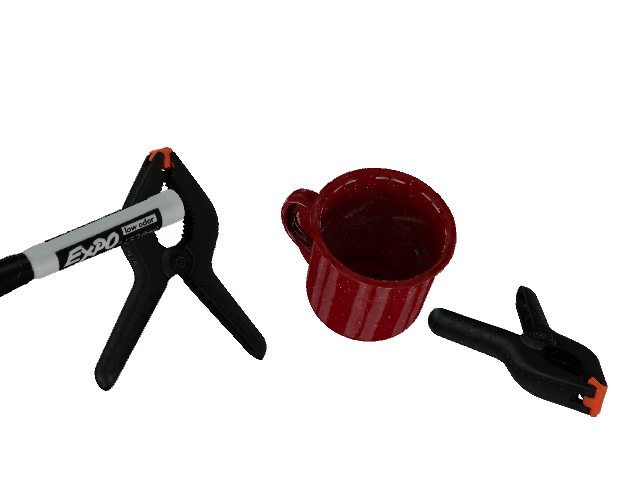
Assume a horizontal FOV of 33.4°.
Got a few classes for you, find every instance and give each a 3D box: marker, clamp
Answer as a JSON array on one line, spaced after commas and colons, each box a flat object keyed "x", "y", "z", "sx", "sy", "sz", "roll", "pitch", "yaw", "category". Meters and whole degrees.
[{"x": -0.128, "y": 0.002, "z": 0.571, "sx": 0.120, "sy": 0.020, "sz": 0.020, "roll": -25, "pitch": 14, "yaw": -32, "category": "marker"}, {"x": -0.122, "y": 0.024, "z": 0.951, "sx": 0.164, "sy": 0.210, "sz": 0.036, "roll": 0, "pitch": -1, "yaw": -33, "category": "clamp"}, {"x": 0.192, "y": 0.092, "z": 0.943, "sx": 0.120, "sy": 0.039, "sz": 0.172, "roll": -24, "pitch": 43, "yaw": -34, "category": "clamp"}]

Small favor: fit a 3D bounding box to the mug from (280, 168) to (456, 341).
[{"x": 0.024, "y": 0.008, "z": 0.700, "sx": 0.117, "sy": 0.093, "sz": 0.081, "roll": 28, "pitch": -34, "yaw": 11, "category": "mug"}]

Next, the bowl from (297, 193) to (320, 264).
[{"x": 0.044, "y": 0.007, "z": 1.074, "sx": 0.162, "sy": 0.055, "sz": 0.162, "roll": 5, "pitch": 27, "yaw": -3, "category": "bowl"}]
